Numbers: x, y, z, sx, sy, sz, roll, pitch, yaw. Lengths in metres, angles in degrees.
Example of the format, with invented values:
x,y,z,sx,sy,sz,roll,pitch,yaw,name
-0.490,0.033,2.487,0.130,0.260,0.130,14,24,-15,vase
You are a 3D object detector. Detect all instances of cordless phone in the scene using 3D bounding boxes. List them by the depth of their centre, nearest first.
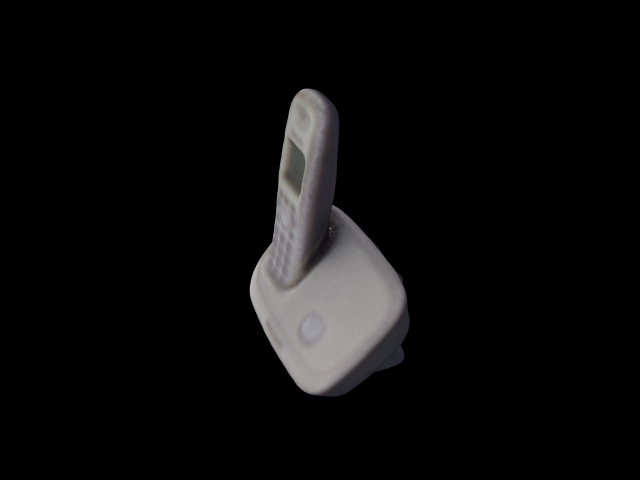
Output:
x,y,z,sx,sy,sz,roll,pitch,yaw,name
0.004,0.001,0.400,0.094,0.185,0.147,-17,40,-21,cordless phone
